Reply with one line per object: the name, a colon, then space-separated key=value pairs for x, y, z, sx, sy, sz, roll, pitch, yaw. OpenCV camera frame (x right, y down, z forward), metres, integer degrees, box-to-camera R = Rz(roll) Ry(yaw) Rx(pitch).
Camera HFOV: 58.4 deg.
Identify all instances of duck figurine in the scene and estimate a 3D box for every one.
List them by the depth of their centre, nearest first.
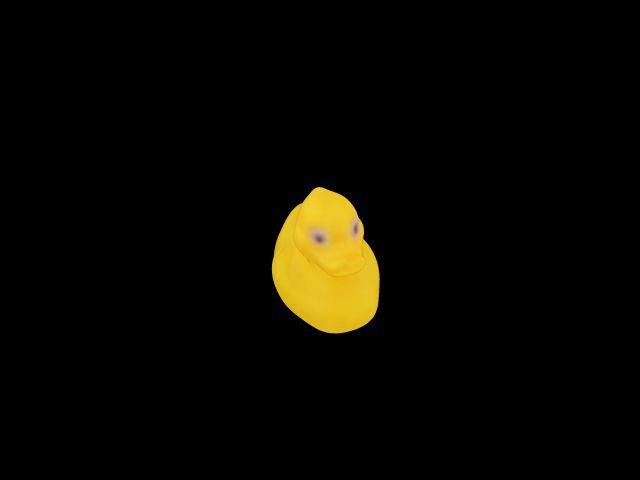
duck figurine: x=0.004 y=0.001 z=0.400 sx=0.077 sy=0.086 sz=0.104 roll=-15 pitch=46 yaw=-15
